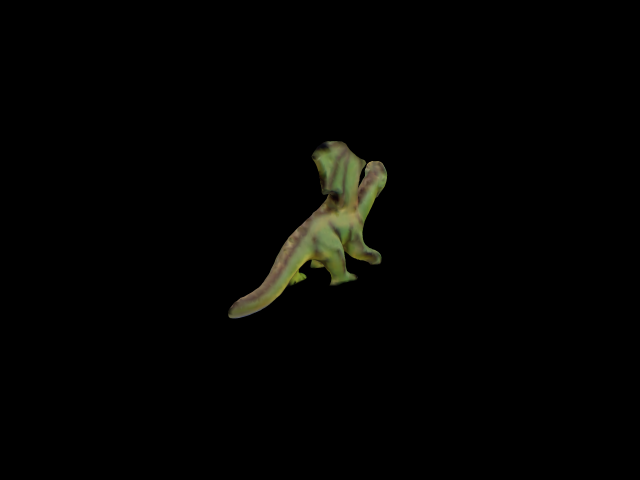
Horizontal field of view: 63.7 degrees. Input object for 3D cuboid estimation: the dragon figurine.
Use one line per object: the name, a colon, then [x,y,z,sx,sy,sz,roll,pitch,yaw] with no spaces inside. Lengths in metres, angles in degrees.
dragon figurine: [0.003,-0.043,0.850,0.122,0.239,0.415,11,21,34]
